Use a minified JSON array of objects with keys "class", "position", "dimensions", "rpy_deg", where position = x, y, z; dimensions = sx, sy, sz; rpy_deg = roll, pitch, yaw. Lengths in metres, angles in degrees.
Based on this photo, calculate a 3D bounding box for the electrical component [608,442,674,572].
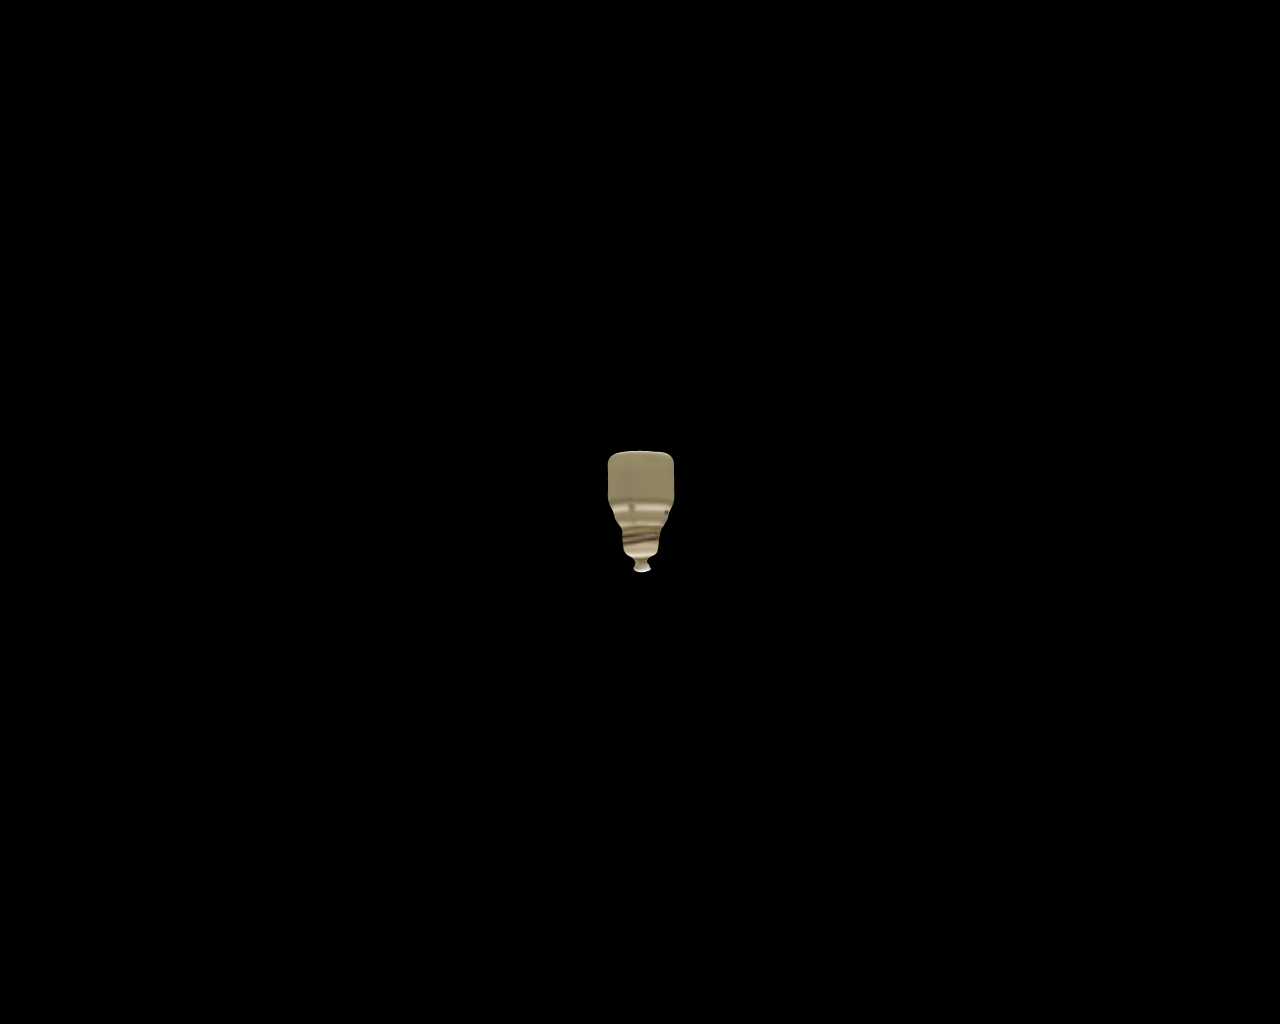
[{"class":"electrical component","position":[0.001,-0.003,0.650],"dimensions":[0.040,0.078,0.040],"rpy_deg":[0,-5,0]}]
